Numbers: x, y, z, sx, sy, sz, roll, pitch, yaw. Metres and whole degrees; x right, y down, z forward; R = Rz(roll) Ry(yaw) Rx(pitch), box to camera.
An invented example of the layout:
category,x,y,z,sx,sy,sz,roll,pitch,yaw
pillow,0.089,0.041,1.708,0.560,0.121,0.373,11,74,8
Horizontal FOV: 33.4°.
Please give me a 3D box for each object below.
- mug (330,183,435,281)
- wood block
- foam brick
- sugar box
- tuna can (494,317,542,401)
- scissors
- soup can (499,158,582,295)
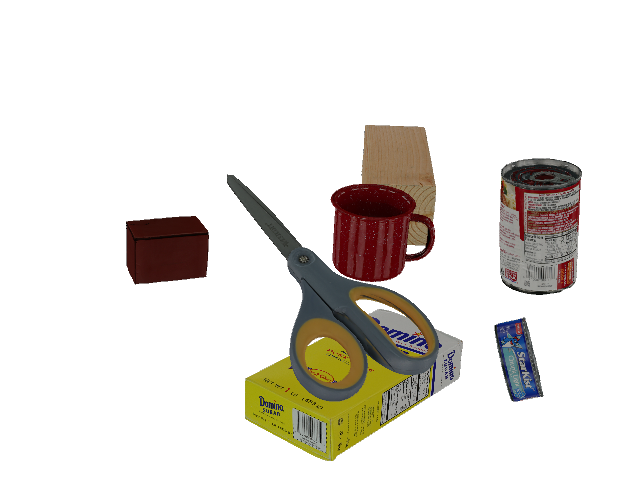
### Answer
category,x,y,z,sx,sy,sz,roll,pitch,yaw
mug,0.068,-0.006,1.176,0.117,0.081,0.093,5,27,3
wood block,0.106,-0.081,1.488,0.091,0.090,0.206,3,28,-1
foam brick,-0.160,0.009,1.109,0.078,0.051,0.053,-5,22,-18
sugar box,0.031,0.113,0.884,0.093,0.048,0.175,20,32,36
tuna can,0.210,0.127,1.131,0.034,0.086,0.086,-13,-3,11
scissors,-0.018,0.030,0.663,0.202,0.016,0.096,33,55,27
soup can,0.191,-0.012,0.926,0.068,0.102,0.068,-3,24,1
